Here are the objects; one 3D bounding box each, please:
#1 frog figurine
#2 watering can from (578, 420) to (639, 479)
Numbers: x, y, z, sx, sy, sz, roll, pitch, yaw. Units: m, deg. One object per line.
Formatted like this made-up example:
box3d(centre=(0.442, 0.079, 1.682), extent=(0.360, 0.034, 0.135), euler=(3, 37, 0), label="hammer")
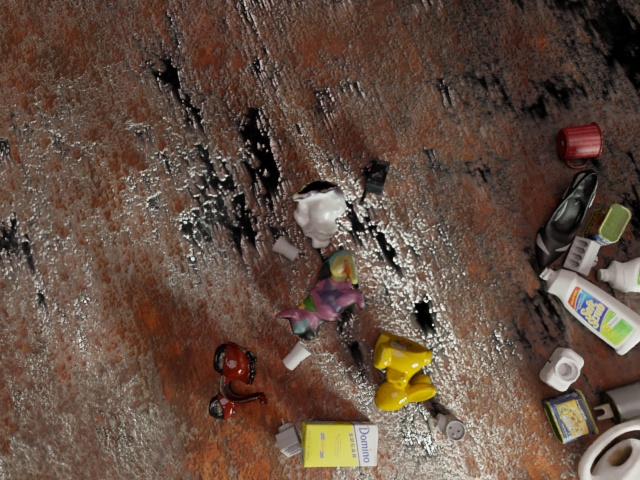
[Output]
box3d(centre=(0.004, -0.066, 1.309), extent=(0.138, 0.156, 0.124), euler=(-20, 26, -9), label="frog figurine")
box3d(centre=(0.667, 0.567, 1.149), extent=(0.225, 0.347, 0.104), euler=(41, 4, 7), label="watering can")
